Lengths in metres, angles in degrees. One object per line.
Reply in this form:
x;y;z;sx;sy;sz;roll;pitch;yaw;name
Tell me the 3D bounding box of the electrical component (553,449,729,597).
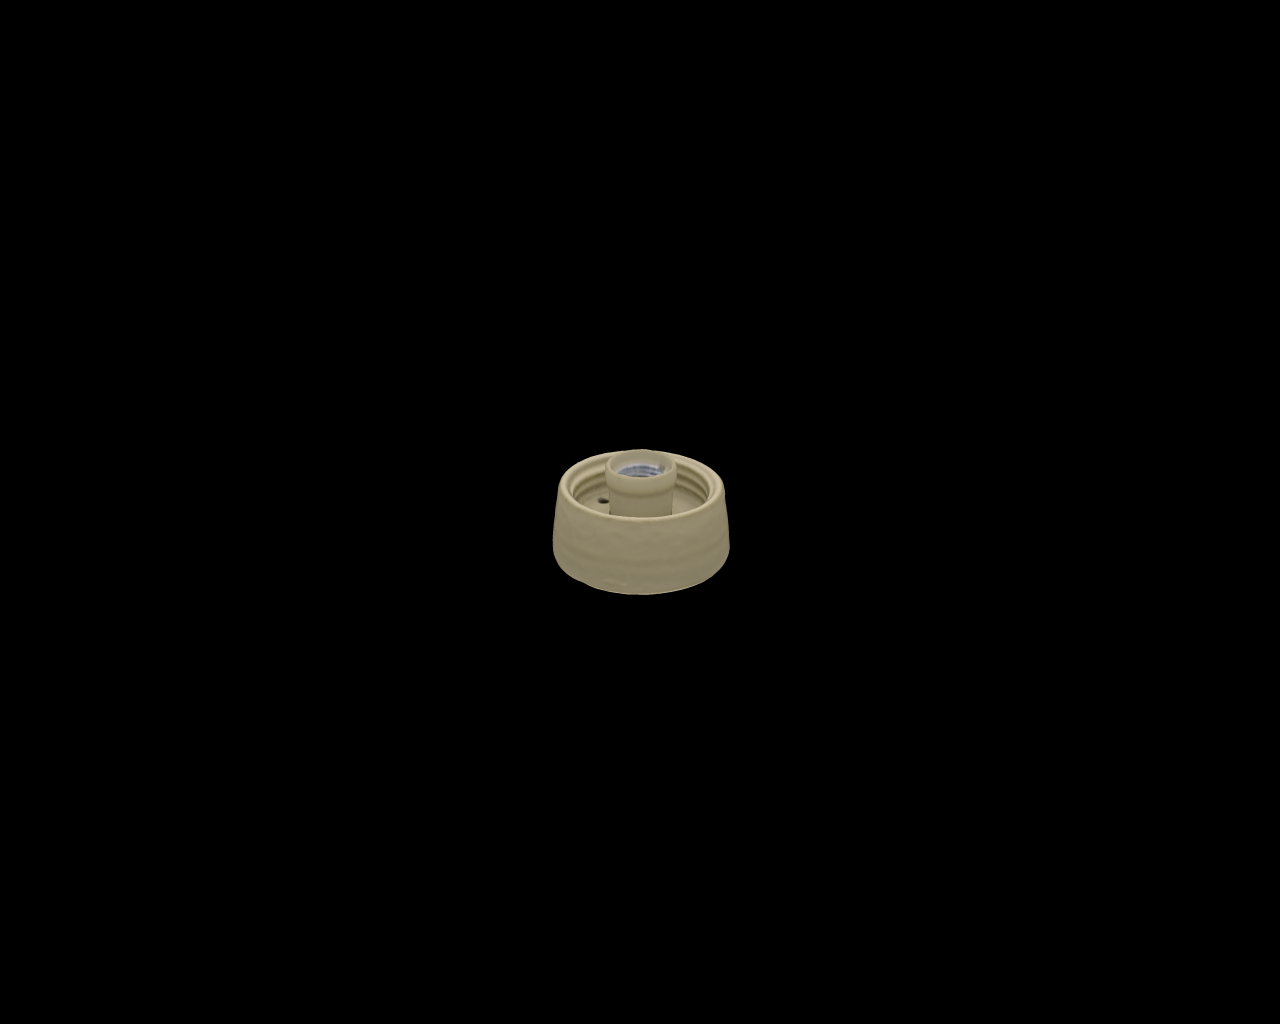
0.001;-0.003;0.650;0.108;0.060;0.108;0;27;0;electrical component
